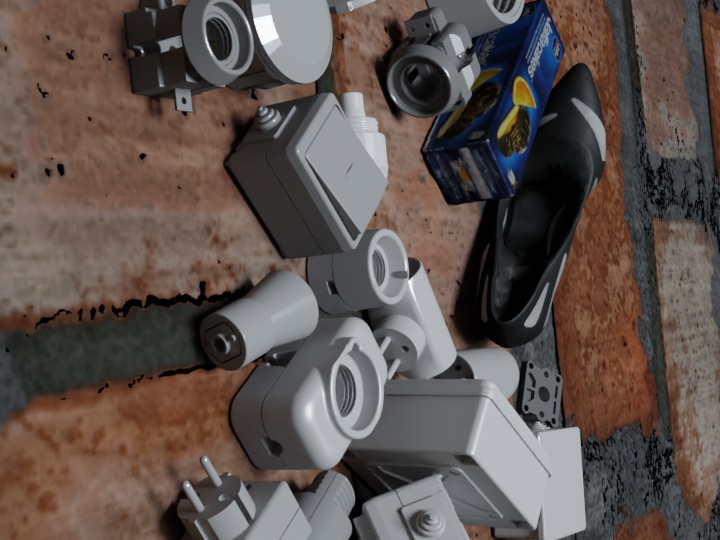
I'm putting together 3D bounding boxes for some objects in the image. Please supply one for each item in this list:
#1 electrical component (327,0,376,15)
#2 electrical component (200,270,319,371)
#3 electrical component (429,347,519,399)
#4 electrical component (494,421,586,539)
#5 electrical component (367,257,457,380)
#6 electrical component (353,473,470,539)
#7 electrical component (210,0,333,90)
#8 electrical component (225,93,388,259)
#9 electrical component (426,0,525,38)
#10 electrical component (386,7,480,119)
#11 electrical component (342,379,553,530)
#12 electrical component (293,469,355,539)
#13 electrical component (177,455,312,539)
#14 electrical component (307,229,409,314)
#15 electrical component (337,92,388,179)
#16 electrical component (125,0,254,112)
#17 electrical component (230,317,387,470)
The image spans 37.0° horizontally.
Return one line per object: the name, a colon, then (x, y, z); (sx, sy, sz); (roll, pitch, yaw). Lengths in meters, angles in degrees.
electrical component: (-0.007, -0.211, 0.732); (0.089, 0.050, 0.055); (-51, 126, -49)
electrical component: (-0.060, 0.031, 0.618); (0.065, 0.044, 0.044); (-31, 110, -50)
electrical component: (0.089, 0.101, 0.832); (0.077, 0.043, 0.079); (1, 84, -57)
electrical component: (0.149, 0.179, 0.905); (0.100, 0.048, 0.099); (7, 78, -57)
electrical component: (0.029, 0.044, 0.747); (0.079, 0.043, 0.077); (-55, 130, -50)
electrical component: (0.032, 0.175, 0.672); (0.096, 0.061, 0.061); (94, -26, -56)
electrical component: (-0.056, -0.148, 0.645); (0.080, 0.051, 0.080); (15, 72, -55)
electrical component: (-0.031, -0.062, 0.658); (0.096, 0.061, 0.061); (60, 40, -32)
electrical component: (0.101, -0.250, 0.896); (0.108, 0.060, 0.108); (14, 73, -55)
electrical component: (0.053, -0.150, 0.809); (0.057, 0.058, 0.078); (-56, 130, -49)
electrical component: (0.057, 0.123, 0.718); (0.108, 0.109, 0.056); (51, 47, -40)
electrical component: (-0.028, 0.155, 0.641); (0.081, 0.043, 0.043); (-55, 129, -46)
electrical component: (-0.072, 0.134, 0.573); (0.065, 0.047, 0.076); (-54, 128, -46)
electrical component: (0.000, 0.000, 0.709); (0.055, 0.047, 0.055); (15, 72, -55)
electrical component: (-0.004, -0.087, 0.721); (0.043, 0.043, 0.062); (3, 81, -57)
electrical component: (-0.092, -0.120, 0.581); (0.048, 0.055, 0.066); (-5, 88, -57)
electrical component: (-0.025, 0.073, 0.645); (0.095, 0.059, 0.053); (-55, 129, -46)
